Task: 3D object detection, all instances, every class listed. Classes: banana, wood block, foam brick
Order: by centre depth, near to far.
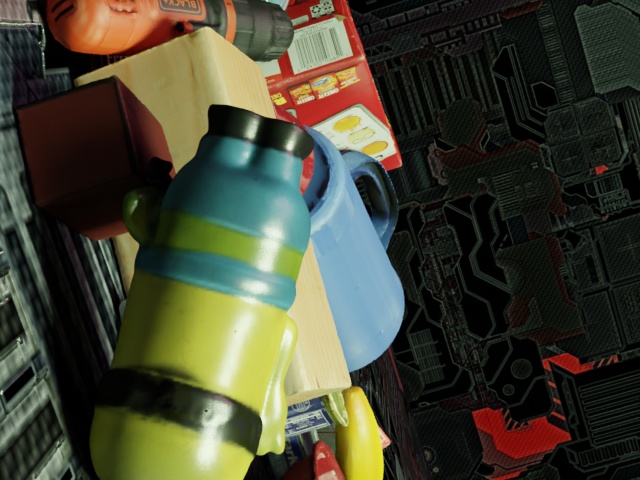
[{"bbox_3d":[-0.106,-0.038,0.523,0.078,0.051,0.053,55,18,-74],"label":"foam brick"},{"bbox_3d":[-0.060,-0.002,0.614,0.090,0.090,0.206,21,52,-71],"label":"wood block"},{"bbox_3d":[0.022,0.188,0.847,0.070,0.037,0.198,55,-25,26],"label":"banana"}]

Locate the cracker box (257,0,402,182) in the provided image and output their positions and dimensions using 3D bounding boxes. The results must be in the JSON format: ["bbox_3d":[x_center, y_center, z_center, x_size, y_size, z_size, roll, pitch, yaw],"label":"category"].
[{"bbox_3d":[-0.032,-0.102,0.875,0.213,0.164,0.072,56,17,-69],"label":"cracker box"}]

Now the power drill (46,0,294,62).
[{"bbox_3d":[-0.103,-0.194,0.655,0.184,0.057,0.188,-6,73,-52],"label":"power drill"}]

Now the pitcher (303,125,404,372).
[{"bbox_3d":[-0.006,0.001,0.874,0.242,0.145,0.149,67,13,-61],"label":"pitcher"}]

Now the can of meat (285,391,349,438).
[{"bbox_3d":[-0.035,0.081,0.691,0.057,0.084,0.102,64,11,-59],"label":"can of meat"}]

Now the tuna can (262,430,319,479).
[{"bbox_3d":[-0.024,0.158,0.840,0.086,0.034,0.086,-17,90,-85],"label":"tuna can"}]

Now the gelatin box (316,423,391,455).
[{"bbox_3d":[0.011,0.152,0.906,0.073,0.030,0.089,53,-27,-9],"label":"gelatin box"}]

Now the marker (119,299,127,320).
[{"bbox_3d":[-0.084,0.085,0.532,0.020,0.020,0.121,64,11,-59],"label":"marker"}]

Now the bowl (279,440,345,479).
[{"bbox_3d":[-0.003,0.223,0.733,0.162,0.055,0.162,-17,90,-85],"label":"bowl"}]

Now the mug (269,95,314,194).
[{"bbox_3d":[-0.065,-0.060,0.719,0.081,0.117,0.093,21,79,-67],"label":"mug"}]
